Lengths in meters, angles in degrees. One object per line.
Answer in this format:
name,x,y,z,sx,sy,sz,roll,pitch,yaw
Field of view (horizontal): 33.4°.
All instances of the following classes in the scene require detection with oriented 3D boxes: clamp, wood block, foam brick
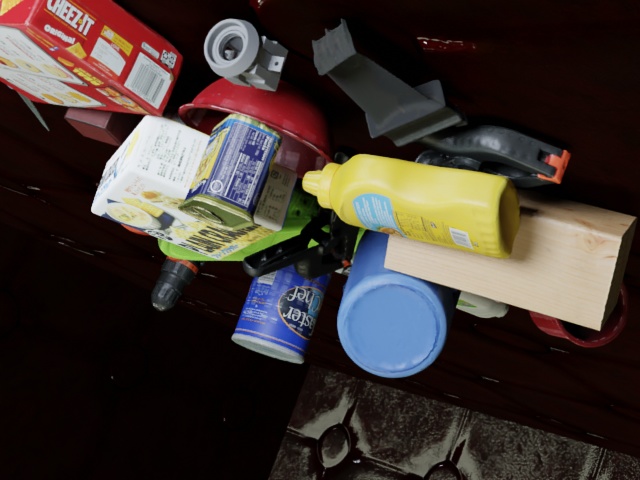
clamp,0.122,-0.079,0.902,0.172,0.039,0.120,7,168,41
wood block,0.176,0.002,0.991,0.206,0.091,0.090,16,-161,21
foam brick,-0.219,-0.145,1.108,0.051,0.078,0.053,18,167,19
clamp,-0.008,0.001,1.178,0.036,0.164,0.210,41,171,21

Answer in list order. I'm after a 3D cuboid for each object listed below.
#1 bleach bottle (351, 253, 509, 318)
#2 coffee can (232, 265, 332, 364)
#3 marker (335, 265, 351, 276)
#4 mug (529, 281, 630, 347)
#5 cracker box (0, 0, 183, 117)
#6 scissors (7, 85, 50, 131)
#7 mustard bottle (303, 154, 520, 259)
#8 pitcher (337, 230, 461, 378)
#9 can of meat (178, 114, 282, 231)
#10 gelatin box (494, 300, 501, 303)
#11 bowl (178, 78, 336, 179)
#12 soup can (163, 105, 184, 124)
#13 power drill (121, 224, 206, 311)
bleach bottle,0.160,0.050,1.405,0.250,0.068,0.103,27,169,-40
coffee can,-0.049,0.085,1.450,0.103,0.140,0.103,18,167,4
marker,0.047,0.041,1.408,0.121,0.020,0.020,19,170,-9
mug,0.279,0.061,1.199,0.117,0.093,0.082,54,168,-8
cracker box,-0.255,-0.187,0.985,0.214,0.072,0.164,12,166,42
scissors,-0.365,-0.194,1.205,0.096,0.016,0.202,27,158,10
mustard bottle,0.073,-0.035,0.929,0.192,0.058,0.096,12,160,24
pitcher,0.097,0.051,1.132,0.145,0.149,0.242,23,-163,3
can of meat,-0.079,-0.059,0.946,0.057,0.084,0.102,23,169,-16
gelatin box,0.207,0.027,1.168,0.030,0.073,0.089,21,170,-3
bowl,-0.049,-0.113,1.004,0.162,0.055,0.162,20,169,4
soup can,-0.137,-0.108,1.162,0.102,0.068,0.068,13,167,34
power drill,-0.224,-0.005,1.577,0.057,0.184,0.187,17,159,24
